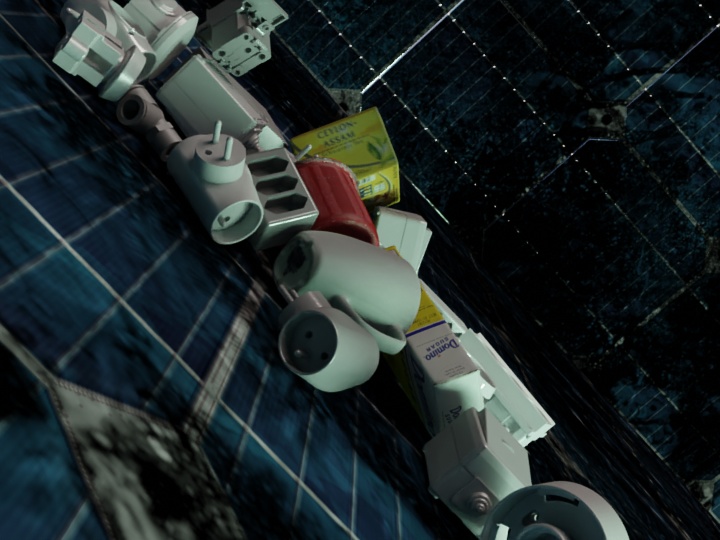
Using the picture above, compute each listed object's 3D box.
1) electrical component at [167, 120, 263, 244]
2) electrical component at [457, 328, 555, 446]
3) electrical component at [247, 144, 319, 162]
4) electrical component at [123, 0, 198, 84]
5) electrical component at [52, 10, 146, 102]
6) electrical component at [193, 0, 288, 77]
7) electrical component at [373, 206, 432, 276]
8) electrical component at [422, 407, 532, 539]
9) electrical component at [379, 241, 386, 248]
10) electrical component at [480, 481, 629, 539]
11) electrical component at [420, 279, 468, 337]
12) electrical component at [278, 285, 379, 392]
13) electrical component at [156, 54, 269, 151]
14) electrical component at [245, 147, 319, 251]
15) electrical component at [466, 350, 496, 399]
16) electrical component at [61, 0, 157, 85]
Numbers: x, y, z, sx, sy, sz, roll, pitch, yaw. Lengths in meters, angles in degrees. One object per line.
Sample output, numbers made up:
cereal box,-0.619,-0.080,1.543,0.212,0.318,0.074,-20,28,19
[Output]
electrical component,-0.104,-0.073,0.789,0.044,0.079,0.077,-16,53,-30
electrical component,0.131,0.127,1.088,0.121,0.063,0.079,51,9,20
electrical component,-0.070,-0.085,0.994,0.047,0.076,0.083,40,12,-43
electrical component,-0.186,-0.209,0.958,0.051,0.080,0.080,43,9,-5
electrical component,-0.195,-0.159,0.807,0.055,0.048,0.066,36,13,-24
electrical component,-0.110,-0.216,0.984,0.042,0.081,0.063,39,35,-44
electrical component,0.037,-0.015,1.152,0.061,0.096,0.061,12,9,-4
electrical component,0.091,0.151,0.796,0.061,0.061,0.096,47,9,-10
electrical component,0.000,0.000,1.006,0.043,0.062,0.043,47,9,-9
electrical component,0.130,0.190,0.714,0.099,0.099,0.064,53,16,30
electrical component,0.075,0.050,1.204,0.083,0.047,0.075,45,9,-23
electrical component,-0.030,0.041,0.740,0.079,0.043,0.077,52,10,22
electrical component,-0.131,-0.138,0.971,0.096,0.061,0.061,48,9,-1
electrical component,-0.076,-0.046,0.851,0.065,0.047,0.076,62,-31,20
electrical component,0.086,0.106,0.978,0.058,0.057,0.078,46,9,-16
electrical component,-0.212,-0.194,0.874,0.077,0.044,0.079,50,9,12
